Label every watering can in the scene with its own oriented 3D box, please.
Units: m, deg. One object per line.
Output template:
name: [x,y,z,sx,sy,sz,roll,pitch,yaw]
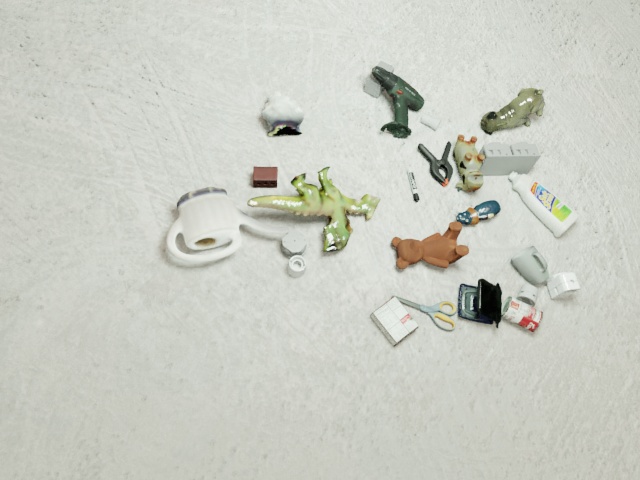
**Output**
watering can: [-0.283,-0.056,1.514,0.349,0.102,0.228,-15,67,-14]

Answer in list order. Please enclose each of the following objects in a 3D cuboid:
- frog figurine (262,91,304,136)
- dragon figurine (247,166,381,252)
frog figurine: [-0.125,-0.433,1.714,0.137,0.121,0.161,-11,77,9]
dragon figurine: [0.005,-0.078,1.549,0.414,0.120,0.245,-23,76,-27]
